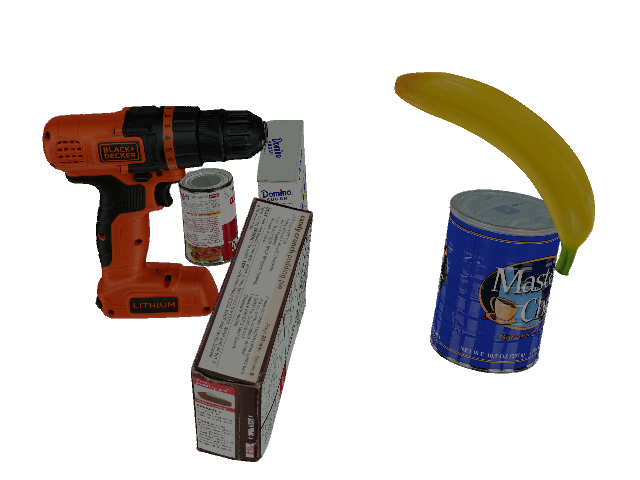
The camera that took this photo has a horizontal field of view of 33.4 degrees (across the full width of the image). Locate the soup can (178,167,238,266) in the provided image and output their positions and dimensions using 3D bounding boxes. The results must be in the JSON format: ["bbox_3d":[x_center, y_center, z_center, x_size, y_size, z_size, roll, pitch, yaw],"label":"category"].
[{"bbox_3d":[-0.136,-0.029,1.298,0.068,0.102,0.068,-2,27,1],"label":"soup can"}]

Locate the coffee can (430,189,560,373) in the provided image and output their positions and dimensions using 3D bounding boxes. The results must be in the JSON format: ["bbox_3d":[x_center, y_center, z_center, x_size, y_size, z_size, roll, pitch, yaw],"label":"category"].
[{"bbox_3d":[0.160,0.036,0.976,0.103,0.140,0.103,5,21,-2],"label":"coffee can"}]

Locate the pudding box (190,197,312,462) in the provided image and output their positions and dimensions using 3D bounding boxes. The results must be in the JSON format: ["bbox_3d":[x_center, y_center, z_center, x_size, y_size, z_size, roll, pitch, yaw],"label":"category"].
[{"bbox_3d":[-0.035,0.048,0.568,0.039,0.113,0.090,11,-36,5],"label":"pudding box"}]

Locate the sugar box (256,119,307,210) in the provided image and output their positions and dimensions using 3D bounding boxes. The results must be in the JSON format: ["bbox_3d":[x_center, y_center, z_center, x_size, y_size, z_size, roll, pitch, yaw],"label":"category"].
[{"bbox_3d":[-0.038,-0.031,1.109,0.048,0.093,0.176,0,-43,5],"label":"sugar box"}]

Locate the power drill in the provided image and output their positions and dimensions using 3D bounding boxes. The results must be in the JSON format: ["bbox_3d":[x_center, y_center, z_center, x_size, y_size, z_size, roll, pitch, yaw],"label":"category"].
[{"bbox_3d":[-0.132,-0.026,0.909,0.184,0.188,0.057,-1,28,3],"label":"power drill"}]

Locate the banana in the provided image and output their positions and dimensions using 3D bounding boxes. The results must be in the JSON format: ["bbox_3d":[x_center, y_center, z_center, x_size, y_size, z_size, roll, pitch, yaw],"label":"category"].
[{"bbox_3d":[0.142,-0.065,0.795,0.070,0.198,0.037,-42,-1,10],"label":"banana"}]
